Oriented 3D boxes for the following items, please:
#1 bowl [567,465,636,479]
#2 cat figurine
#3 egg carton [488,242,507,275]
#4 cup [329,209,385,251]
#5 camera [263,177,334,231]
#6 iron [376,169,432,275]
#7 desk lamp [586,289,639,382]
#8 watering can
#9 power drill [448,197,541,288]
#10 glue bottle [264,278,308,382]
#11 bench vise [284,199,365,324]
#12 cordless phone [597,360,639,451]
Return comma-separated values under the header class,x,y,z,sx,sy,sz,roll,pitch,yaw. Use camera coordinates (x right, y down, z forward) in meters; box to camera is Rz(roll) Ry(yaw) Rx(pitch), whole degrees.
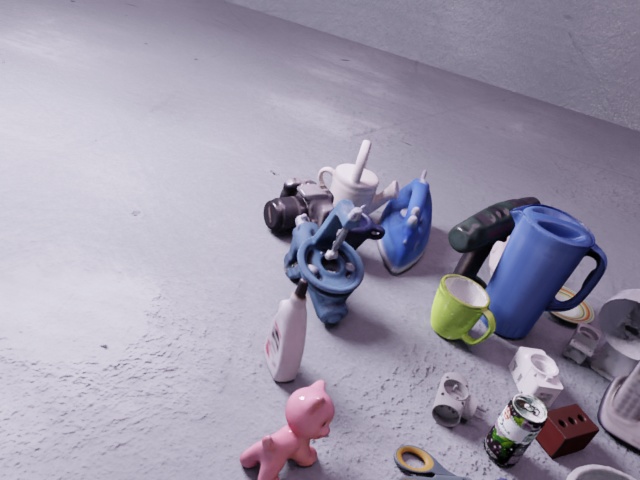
class,x,y,z,sx,sy,sz,roll,pitch,yaw
bowl,0.379,0.383,0.738,0.167,0.075,0.167,13,33,-8
cat figurine,-0.031,0.236,0.721,0.067,0.118,0.128,37,37,28
egg carton,0.426,0.050,1.265,0.107,0.069,0.150,21,33,5
cup,0.064,-0.004,1.148,0.118,0.095,0.091,16,32,-3
camera,-0.050,-0.074,1.191,0.137,0.101,0.142,-7,40,-33
iron,0.195,-0.047,1.231,0.118,0.141,0.258,19,32,2
desk lamp,0.573,0.162,1.034,0.204,0.213,0.117,-16,46,-41
watering can,0.085,-0.125,1.246,0.173,0.194,0.100,8,34,-14
power drill,0.329,0.014,1.142,0.230,0.208,0.075,-13,43,-39
glue bottle,-0.043,0.123,0.832,0.037,0.173,0.078,-1,37,-27
bench vise,0.000,0.006,0.985,0.122,0.220,0.206,-15,45,-41
cordless phone,0.549,0.253,0.912,0.147,0.185,0.094,26,33,13
